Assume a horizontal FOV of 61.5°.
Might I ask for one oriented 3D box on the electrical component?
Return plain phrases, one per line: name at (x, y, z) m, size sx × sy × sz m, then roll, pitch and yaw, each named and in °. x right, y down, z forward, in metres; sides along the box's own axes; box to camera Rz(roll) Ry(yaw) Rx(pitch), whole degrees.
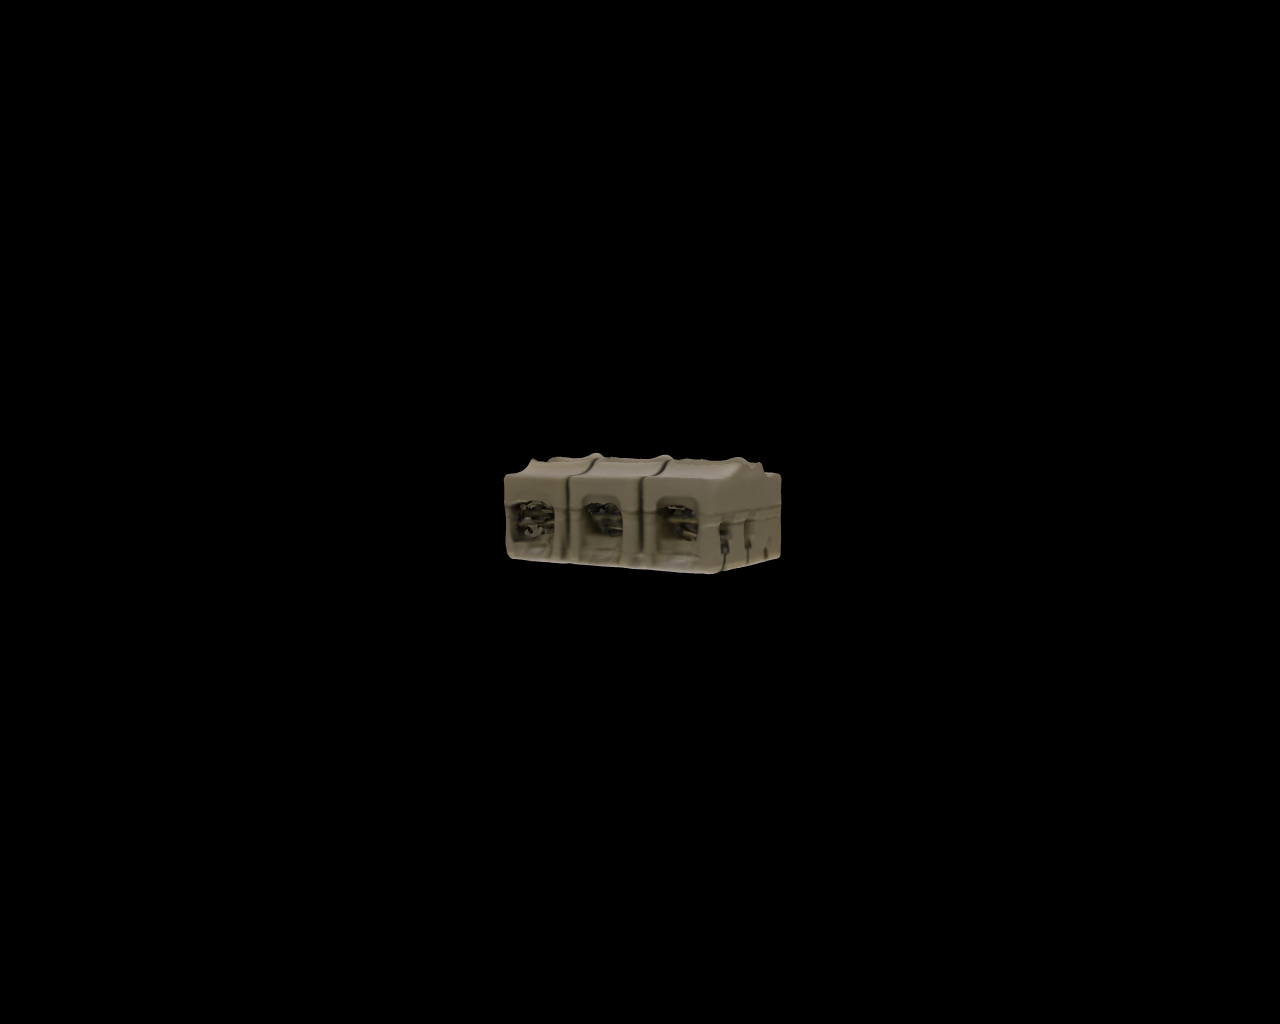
electrical component at (0.001, -0.003, 0.650) m, size 0.150 × 0.061 × 0.089 m, roll 4°, pitch 7°, yaw 33°
